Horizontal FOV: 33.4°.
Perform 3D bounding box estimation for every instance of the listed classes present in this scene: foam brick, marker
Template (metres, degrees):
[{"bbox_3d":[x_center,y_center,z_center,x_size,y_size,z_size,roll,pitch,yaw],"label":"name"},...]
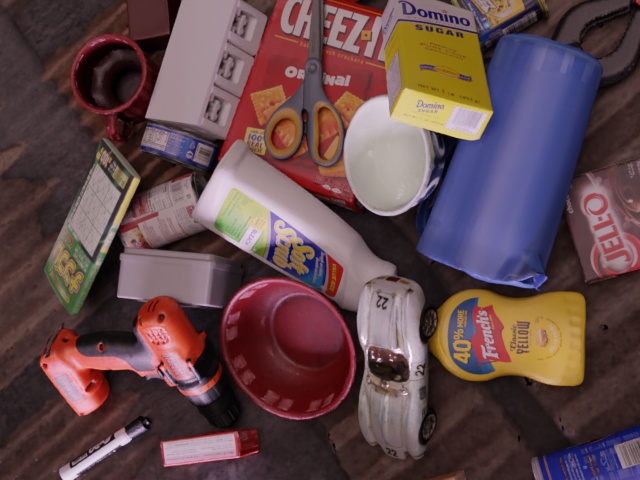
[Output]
[{"bbox_3d":[-0.193,-0.265,1.249,0.053,0.051,0.078,-7,82,12],"label":"foam brick"},{"bbox_3d":[-0.244,0.237,1.216,0.121,0.020,0.020,-34,77,7],"label":"marker"}]

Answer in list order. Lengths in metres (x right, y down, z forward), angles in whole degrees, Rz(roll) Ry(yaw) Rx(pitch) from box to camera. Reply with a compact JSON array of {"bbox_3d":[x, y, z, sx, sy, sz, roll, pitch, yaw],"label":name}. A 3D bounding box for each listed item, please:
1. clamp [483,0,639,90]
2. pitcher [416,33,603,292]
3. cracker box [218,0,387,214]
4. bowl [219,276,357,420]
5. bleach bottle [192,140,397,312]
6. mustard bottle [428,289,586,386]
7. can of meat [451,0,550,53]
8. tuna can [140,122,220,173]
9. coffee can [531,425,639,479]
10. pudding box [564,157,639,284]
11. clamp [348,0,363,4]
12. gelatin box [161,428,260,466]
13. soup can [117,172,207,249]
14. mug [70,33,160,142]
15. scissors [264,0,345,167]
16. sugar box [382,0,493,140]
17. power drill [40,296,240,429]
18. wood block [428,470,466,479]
[{"bbox_3d":[0.274,-0.177,1.130,0.210,0.036,0.164,-36,78,11],"label":"clamp"},{"bbox_3d":[0.188,-0.080,1.081,0.149,0.145,0.243,19,95,9],"label":"pitcher"},{"bbox_3d":[0.003,-0.156,1.177,0.164,0.072,0.214,19,87,15],"label":"cracker box"},{"bbox_3d":[-0.025,0.108,1.142,0.162,0.055,0.162,9,110,24],"label":"bowl"},{"bbox_3d":[-0.007,0.001,1.135,0.251,0.068,0.103,32,132,-2],"label":"bleach bottle"},{"bbox_3d":[0.177,0.099,1.109,0.192,0.058,0.096,1,88,14],"label":"mustard bottle"},{"bbox_3d":[0.187,-0.265,1.153,0.084,0.057,0.102,-29,77,10],"label":"can of meat"},{"bbox_3d":[-0.158,-0.103,1.203,0.086,0.086,0.034,18,89,15],"label":"tuna can"},{"bbox_3d":[0.290,0.241,1.041,0.140,0.102,0.103,-21,79,10],"label":"coffee can"},{"bbox_3d":[0.303,-0.019,1.103,0.090,0.039,0.113,-16,79,13],"label":"pudding box"},{"bbox_3d":[0.070,-0.342,1.195,0.120,0.039,0.171,7,78,20],"label":"clamp"},{"bbox_3d":[-0.118,0.224,1.159,0.089,0.073,0.030,-10,81,12],"label":"gelatin box"},{"bbox_3d":[-0.174,-0.030,1.207,0.102,0.068,0.068,-20,79,10],"label":"soup can"},{"bbox_3d":[-0.228,-0.170,1.230,0.093,0.081,0.117,-3,82,13],"label":"mug"},{"bbox_3d":[-0.024,-0.171,1.140,0.096,0.016,0.202,-14,78,11],"label":"scissors"},{"bbox_3d":[0.113,-0.177,1.057,0.093,0.048,0.176,13,45,-14],"label":"sugar box"},{"bbox_3d":[-0.195,0.145,1.168,0.188,0.057,0.184,-11,124,23],"label":"power drill"},{"bbox_3d":[0.058,0.310,1.097,0.206,0.090,0.091,-19,79,10],"label":"wood block"}]
